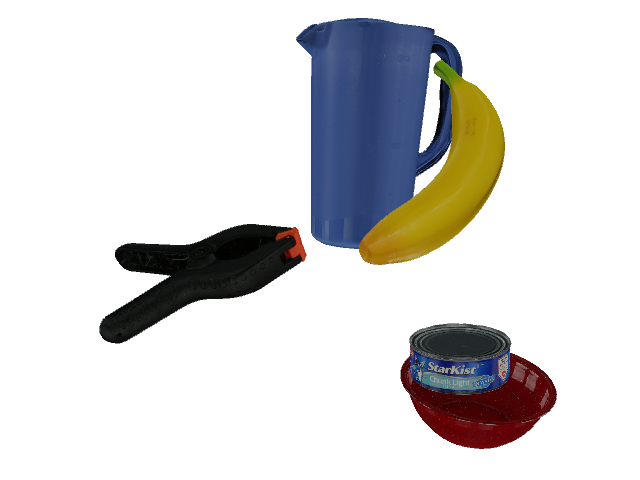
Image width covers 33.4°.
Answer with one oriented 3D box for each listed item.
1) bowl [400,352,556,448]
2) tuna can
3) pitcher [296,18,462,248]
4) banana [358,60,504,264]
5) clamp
[{"bbox_3d":[0.161,0.169,1.114,0.162,0.055,0.162,4,24,-2],"label":"bowl"},{"bbox_3d":[0.118,0.100,0.907,0.086,0.034,0.086,-1,15,0],"label":"tuna can"},{"bbox_3d":[0.060,-0.117,1.161,0.149,0.243,0.144,7,9,25],"label":"pitcher"},{"bbox_3d":[0.085,-0.046,0.723,0.070,0.197,0.037,16,-41,9],"label":"banana"},{"bbox_3d":[-0.099,0.030,0.855,0.172,0.039,0.120,-12,39,15],"label":"clamp"}]
